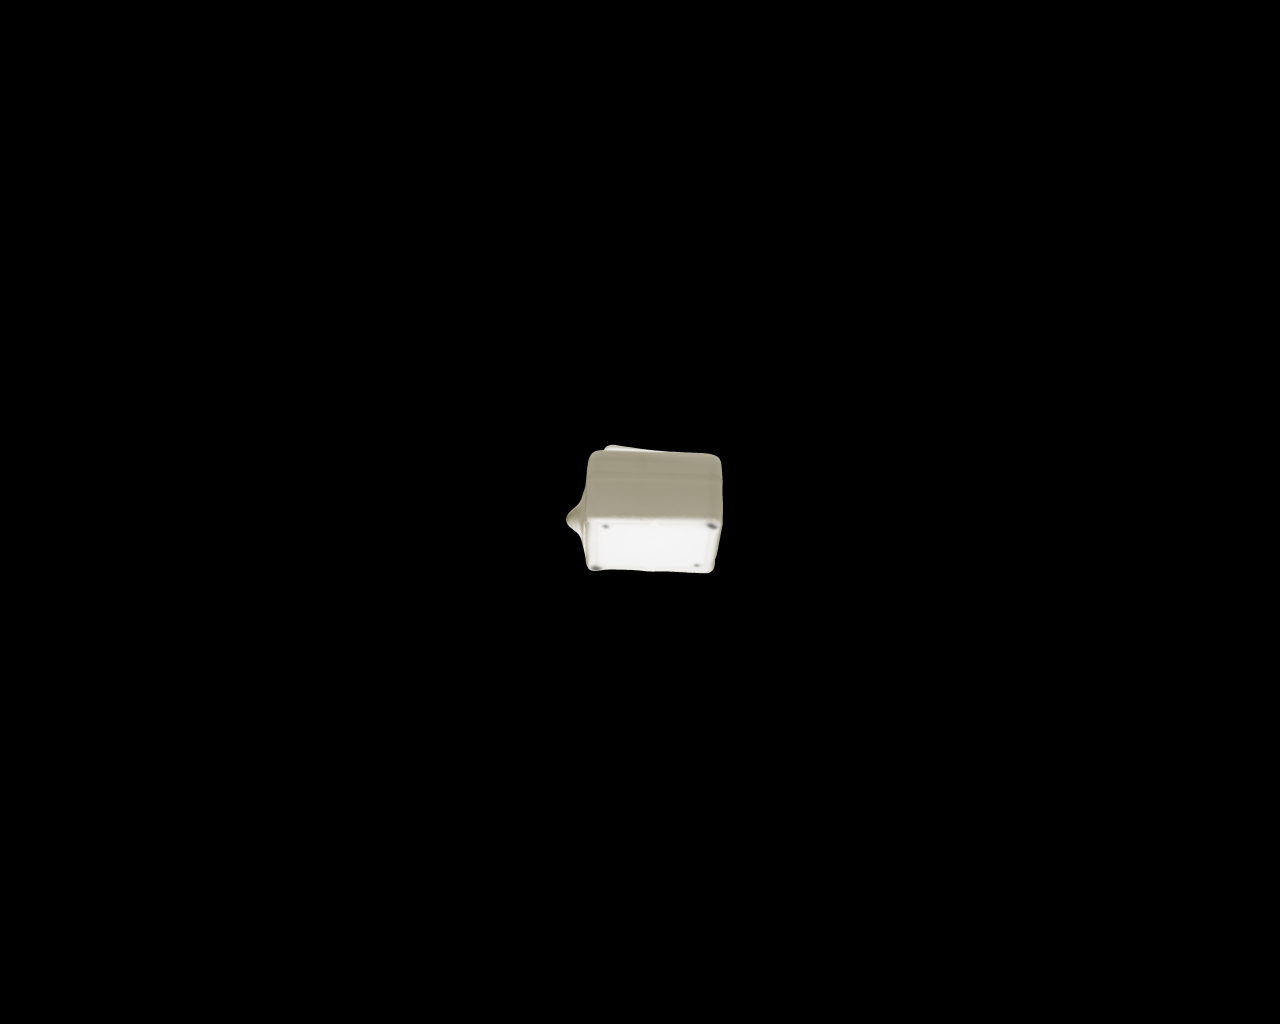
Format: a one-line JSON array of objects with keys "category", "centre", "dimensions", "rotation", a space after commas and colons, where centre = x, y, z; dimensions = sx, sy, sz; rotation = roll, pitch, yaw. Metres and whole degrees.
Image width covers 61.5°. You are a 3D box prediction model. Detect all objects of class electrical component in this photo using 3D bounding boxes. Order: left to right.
[{"category": "electrical component", "centre": [0.001, -0.003, 0.650], "dimensions": [0.096, 0.061, 0.061], "rotation": [2, -36, -2]}]
